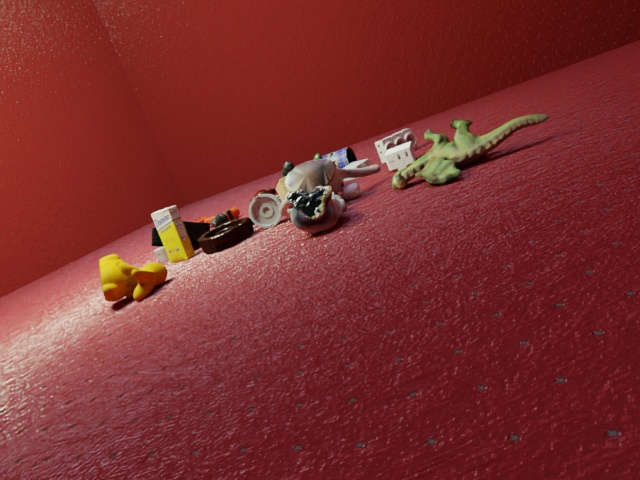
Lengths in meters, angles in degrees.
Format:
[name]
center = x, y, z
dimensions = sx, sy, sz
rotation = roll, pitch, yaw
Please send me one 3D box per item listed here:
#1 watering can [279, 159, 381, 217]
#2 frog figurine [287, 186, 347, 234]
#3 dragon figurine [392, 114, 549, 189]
[watering can]
center = 0.024, -0.177, 1.550
dimensions = 0.348, 0.105, 0.221
rotation = -29, -18, -2
[frog figurine]
center = 0.004, -0.065, 1.294
dimensions = 0.137, 0.125, 0.157
rotation = -28, -26, 11
[dragon figurine]
center = 0.352, -0.207, 1.305
dimensions = 0.407, 0.120, 0.248
rotation = -13, 32, 43
